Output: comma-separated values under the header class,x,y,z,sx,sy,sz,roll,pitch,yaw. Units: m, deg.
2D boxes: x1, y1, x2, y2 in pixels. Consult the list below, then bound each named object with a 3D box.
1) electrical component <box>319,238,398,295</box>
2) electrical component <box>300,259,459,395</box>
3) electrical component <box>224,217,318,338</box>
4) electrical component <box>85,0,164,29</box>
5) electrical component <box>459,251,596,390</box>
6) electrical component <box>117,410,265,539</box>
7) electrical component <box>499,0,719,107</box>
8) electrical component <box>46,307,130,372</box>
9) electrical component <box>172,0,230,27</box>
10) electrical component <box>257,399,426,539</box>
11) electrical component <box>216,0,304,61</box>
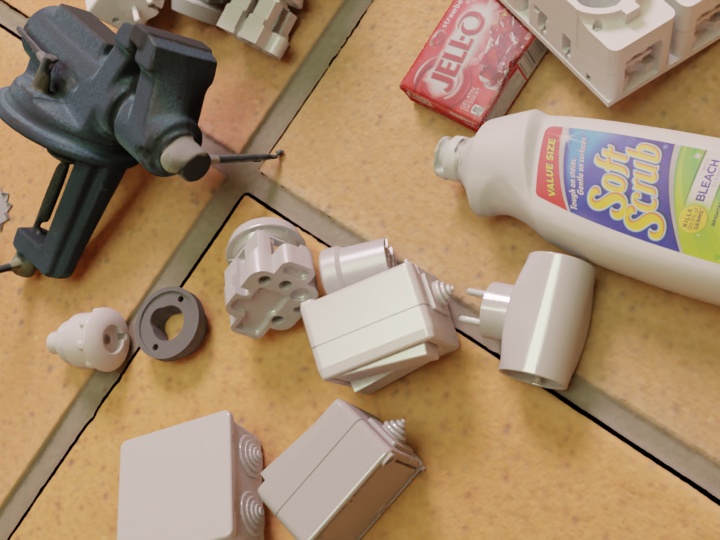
class,x,y,z,sx,sy,sz,roll,pitch,yaw
electrical component,0.000,0.000,0.737,0.046,0.040,0.040,-15,67,14
electrical component,0.021,0.038,0.698,0.096,0.062,0.061,-23,71,16
electrical component,-0.064,0.001,0.750,0.078,0.058,0.057,-48,36,34
electrical component,-0.180,-0.228,0.874,0.083,0.047,0.075,-46,41,24
electrical component,0.101,0.029,0.676,0.079,0.043,0.077,10,77,28
electrical component,-0.112,0.152,0.721,0.100,0.048,0.099,-19,54,19
electrical component,0.149,-0.210,0.711,0.105,0.060,0.186,-32,60,-9
electrical component,-0.209,0.054,0.813,0.062,0.048,0.048,-5,70,31
electrical component,-0.123,-0.229,0.864,0.048,0.066,0.055,22,102,5
electrical component,-0.009,0.125,0.683,0.096,0.062,0.061,-49,60,2
electrical component,-0.074,-0.202,0.839,0.066,0.048,0.055,30,94,30
